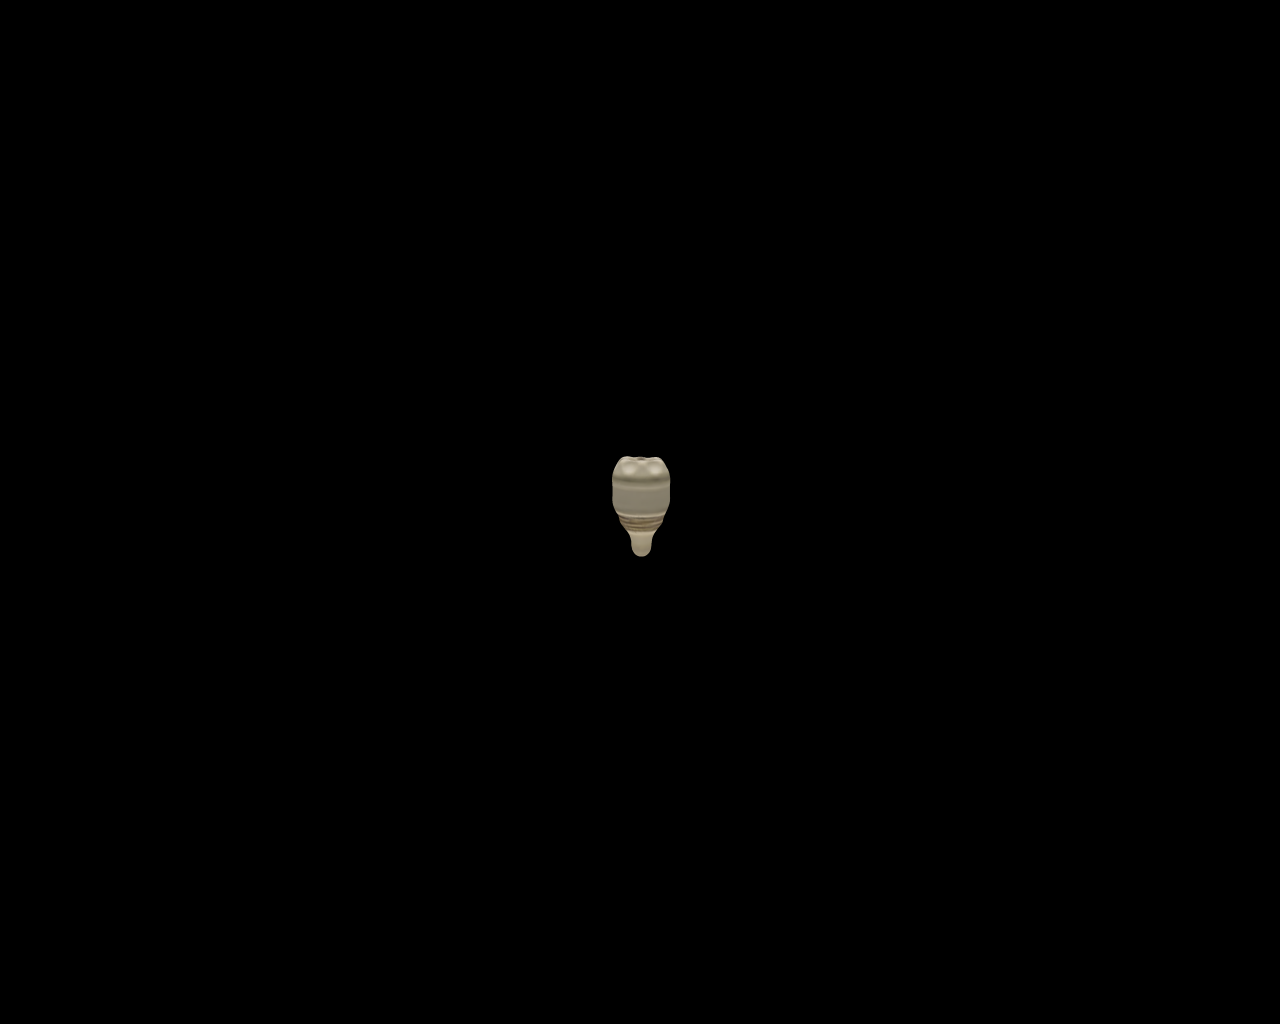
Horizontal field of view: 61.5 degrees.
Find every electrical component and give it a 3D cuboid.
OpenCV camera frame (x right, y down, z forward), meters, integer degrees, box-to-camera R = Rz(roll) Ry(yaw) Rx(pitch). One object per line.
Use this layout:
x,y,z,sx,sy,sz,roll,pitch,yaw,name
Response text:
0.001,-0.003,0.650,0.035,0.061,0.035,0,11,0,electrical component
